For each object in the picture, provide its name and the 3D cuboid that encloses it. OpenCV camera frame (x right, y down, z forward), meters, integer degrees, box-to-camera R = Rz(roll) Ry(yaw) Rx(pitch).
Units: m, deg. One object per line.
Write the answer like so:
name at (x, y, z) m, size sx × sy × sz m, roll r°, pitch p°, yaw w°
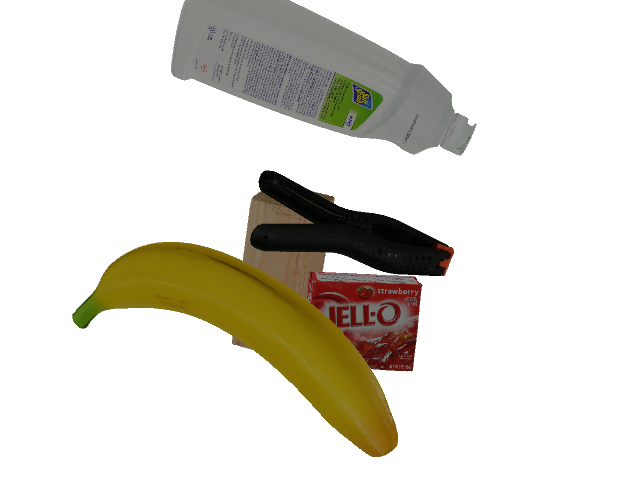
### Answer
clamp at (0.027, -0.004, 1.041) m, size 0.210 × 0.036 × 0.164 m, roll 19°, pitch 23°, yaw -1°
banana at (-0.042, 0.045, 0.563) m, size 0.198 × 0.070 × 0.037 m, roll 21°, pitch 27°, yaw 21°
bleach bottle at (0.005, -0.131, 0.877) m, size 0.251 × 0.068 × 0.103 m, roll 25°, pitch -35°, yaw 1°
wood block at (-0.050, 0.039, 1.412) m, size 0.090 × 0.206 × 0.090 m, roll 14°, pitch 21°, yaw 13°
gelatin box at (0.032, 0.065, 0.848) m, size 0.089 × 0.073 × 0.030 m, roll 3°, pitch 13°, yaw -8°
